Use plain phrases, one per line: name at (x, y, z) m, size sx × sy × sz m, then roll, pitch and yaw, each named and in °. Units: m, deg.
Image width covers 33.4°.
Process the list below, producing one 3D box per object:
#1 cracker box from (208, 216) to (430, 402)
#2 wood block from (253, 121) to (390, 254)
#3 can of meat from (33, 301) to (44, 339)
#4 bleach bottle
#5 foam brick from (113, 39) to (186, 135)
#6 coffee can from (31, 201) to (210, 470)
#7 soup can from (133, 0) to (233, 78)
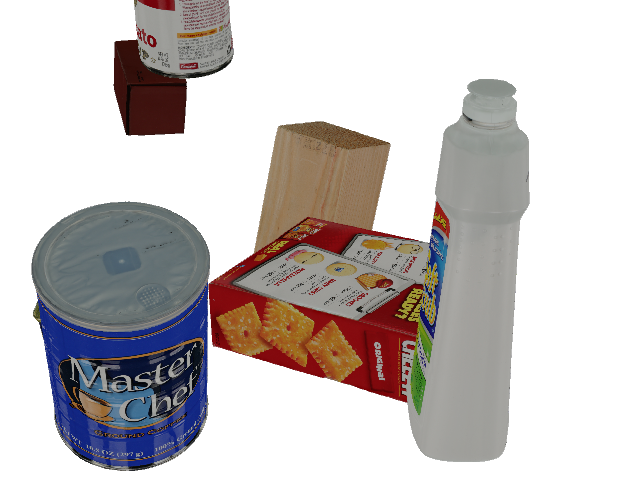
cracker box at (0.037, 0.056, 0.913) m, size 0.214 × 0.072 × 0.163 m, roll 13°, pitch 28°, yaw 28°
wood block at (-0.005, -0.012, 1.118) m, size 0.090 × 0.206 × 0.090 m, roll 21°, pitch 20°, yaw 28°
can of meat at (-0.225, 0.083, 0.999) m, size 0.057 × 0.084 × 0.102 m, roll -6°, pitch 26°, yaw 0°
bleach bottle at (0.096, 0.017, 0.680) m, size 0.068 × 0.251 × 0.102 m, roll 1°, pitch 30°, yaw 0°
foam brick at (-0.149, -0.134, 0.929) m, size 0.053 × 0.051 × 0.078 m, roll -4°, pitch 40°, yaw -16°
coffee can at (-0.121, 0.061, 0.667) m, size 0.102 × 0.140 × 0.103 m, roll 3°, pitch 43°, yaw -3°
soup can at (-0.093, -0.170, 0.720) m, size 0.068 × 0.102 × 0.068 m, roll 1°, pitch 37°, yaw -1°
